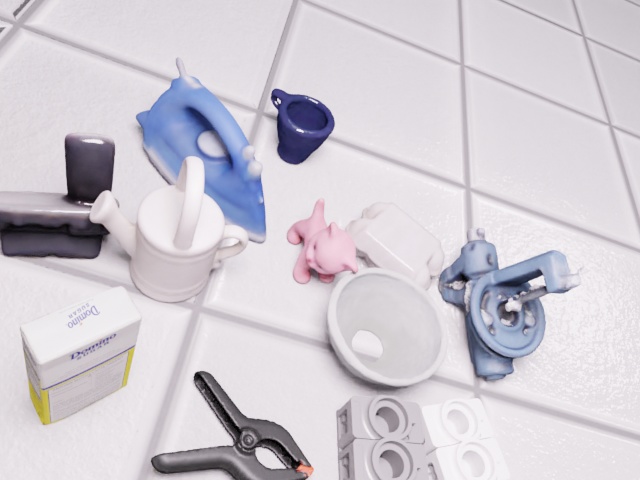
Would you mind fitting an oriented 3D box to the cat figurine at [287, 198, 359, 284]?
[{"bbox_3d":[0.007,0.003,0.782,0.067,0.117,0.127,2,55,-23],"label":"cat figurine"}]

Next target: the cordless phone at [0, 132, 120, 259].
[{"bbox_3d":[-0.303,-0.064,0.651,0.148,0.185,0.094,-1,56,-25],"label":"cordless phone"}]

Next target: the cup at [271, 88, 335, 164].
[{"bbox_3d":[-0.043,-0.176,0.910,0.117,0.095,0.092,42,50,10],"label":"cup"}]

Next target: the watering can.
[{"bbox_3d":[-0.170,-0.015,0.666,0.173,0.194,0.100,-11,60,-30],"label":"watering can"}]

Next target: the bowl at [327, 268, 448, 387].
[{"bbox_3d":[0.077,0.123,0.751,0.168,0.074,0.167,12,51,-15],"label":"bowl"}]

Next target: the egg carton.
[{"bbox_3d":[0.111,0.013,0.853,0.150,0.069,0.107,39,49,8],"label":"egg carton"}]

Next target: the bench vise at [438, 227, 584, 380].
[{"bbox_3d":[0.245,0.059,0.777,0.122,0.219,0.207,-13,61,-31],"label":"bench vise"}]

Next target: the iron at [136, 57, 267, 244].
[{"bbox_3d":[-0.141,-0.127,0.799,0.119,0.141,0.258,-32,72,-38],"label":"iron"}]
